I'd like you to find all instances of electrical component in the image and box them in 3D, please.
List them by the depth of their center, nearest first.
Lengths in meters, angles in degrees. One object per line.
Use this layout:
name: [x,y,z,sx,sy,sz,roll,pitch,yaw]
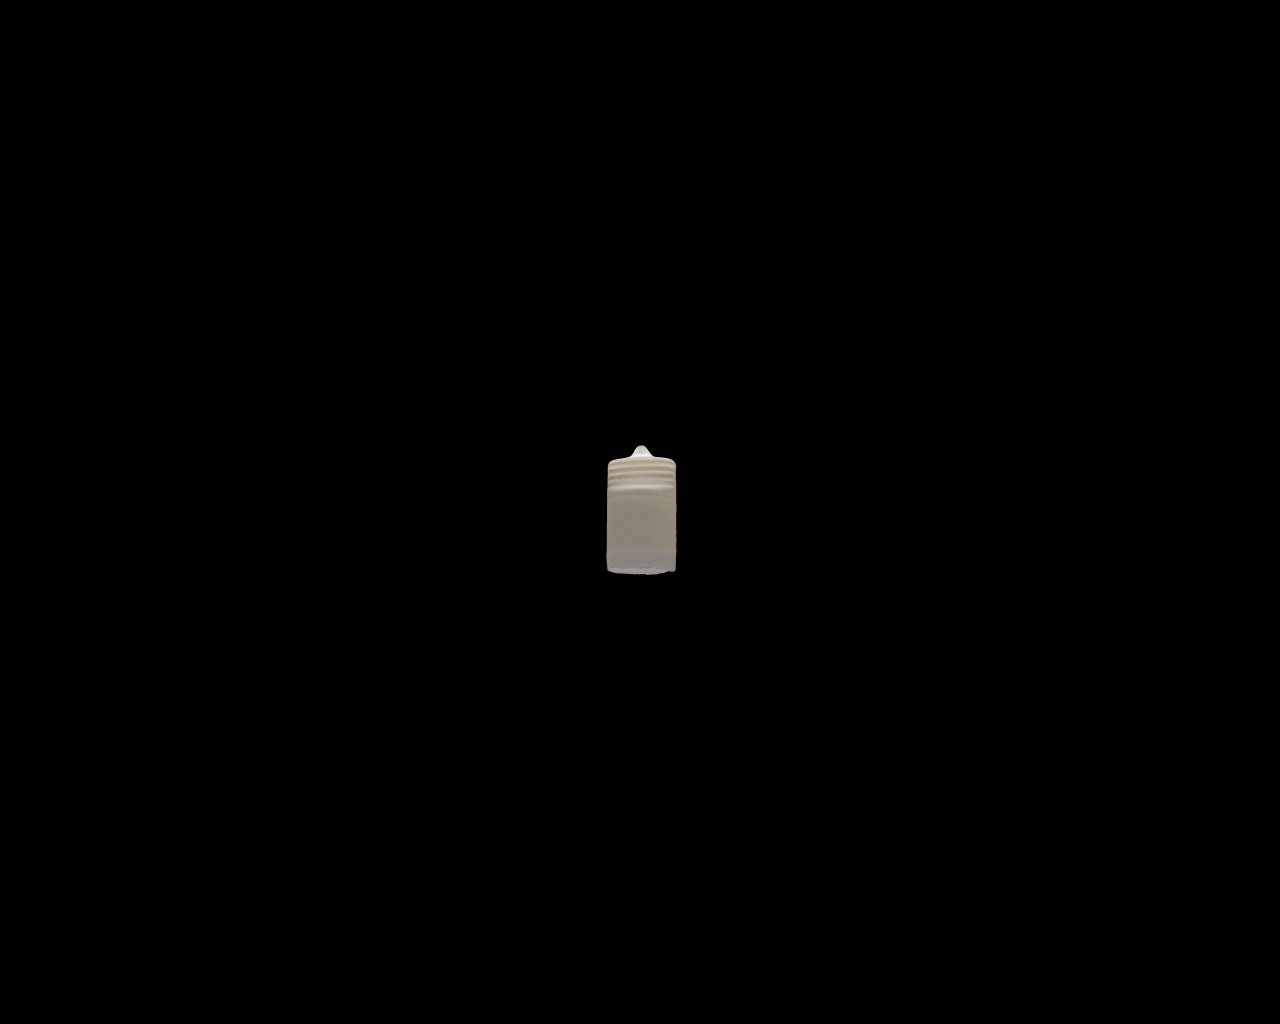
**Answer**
electrical component: [0.001,-0.003,0.650,0.043,0.081,0.043,0,-9,0]
